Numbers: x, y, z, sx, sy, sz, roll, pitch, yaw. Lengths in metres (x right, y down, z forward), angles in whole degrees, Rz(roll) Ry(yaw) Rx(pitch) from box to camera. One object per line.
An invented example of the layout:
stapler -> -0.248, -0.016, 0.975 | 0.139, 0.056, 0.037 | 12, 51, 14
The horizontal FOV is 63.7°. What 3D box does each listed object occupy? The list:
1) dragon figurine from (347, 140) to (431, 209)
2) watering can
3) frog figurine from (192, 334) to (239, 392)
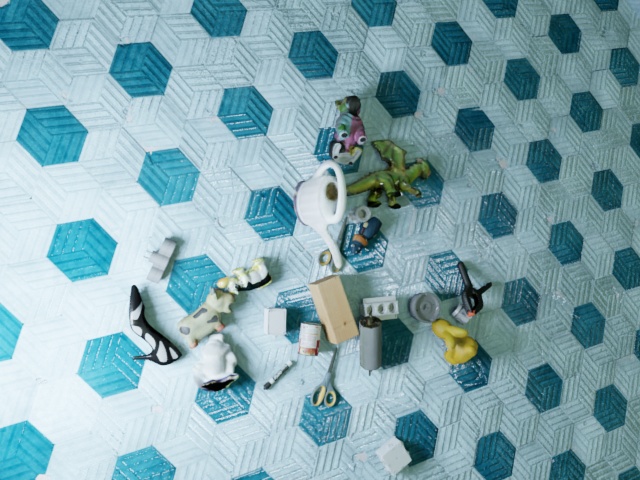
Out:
dragon figurine -> 0.228, -0.246, 1.838 | 0.410, 0.120, 0.247 | 6, 66, -20
watering can -> 0.005, -0.084, 1.665 | 0.104, 0.223, 0.349 | 5, 83, -37
frog figurine -> -0.325, 0.376, 1.579 | 0.138, 0.120, 0.163 | -17, 55, -11
